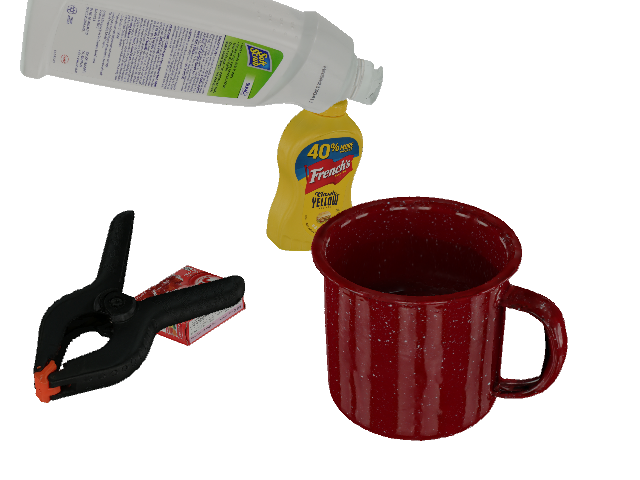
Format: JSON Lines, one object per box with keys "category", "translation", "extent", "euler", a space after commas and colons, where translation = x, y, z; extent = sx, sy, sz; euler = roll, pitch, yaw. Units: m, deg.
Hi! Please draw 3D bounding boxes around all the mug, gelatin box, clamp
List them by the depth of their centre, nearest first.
{"category": "mug", "translation": [0.054, 0.039, 0.486], "extent": [0.117, 0.081, 0.093], "euler": [11, 32, 22]}
{"category": "clamp", "translation": [-0.152, 0.046, 0.779], "extent": [0.120, 0.039, 0.171], "euler": [33, 49, 26]}
{"category": "gelatin box", "translation": [-0.127, 0.060, 1.023], "extent": [0.073, 0.030, 0.089], "euler": [17, 32, 31]}

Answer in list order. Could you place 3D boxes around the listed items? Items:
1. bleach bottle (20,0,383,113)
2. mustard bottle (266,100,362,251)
{"category": "bleach bottle", "translation": [-0.080, -0.137, 0.765], "extent": [0.250, 0.068, 0.103], "euler": [13, -38, -12]}
{"category": "mustard bottle", "translation": [-0.002, -0.084, 1.155], "extent": [0.096, 0.192, 0.058], "euler": [-8, 33, -28]}
